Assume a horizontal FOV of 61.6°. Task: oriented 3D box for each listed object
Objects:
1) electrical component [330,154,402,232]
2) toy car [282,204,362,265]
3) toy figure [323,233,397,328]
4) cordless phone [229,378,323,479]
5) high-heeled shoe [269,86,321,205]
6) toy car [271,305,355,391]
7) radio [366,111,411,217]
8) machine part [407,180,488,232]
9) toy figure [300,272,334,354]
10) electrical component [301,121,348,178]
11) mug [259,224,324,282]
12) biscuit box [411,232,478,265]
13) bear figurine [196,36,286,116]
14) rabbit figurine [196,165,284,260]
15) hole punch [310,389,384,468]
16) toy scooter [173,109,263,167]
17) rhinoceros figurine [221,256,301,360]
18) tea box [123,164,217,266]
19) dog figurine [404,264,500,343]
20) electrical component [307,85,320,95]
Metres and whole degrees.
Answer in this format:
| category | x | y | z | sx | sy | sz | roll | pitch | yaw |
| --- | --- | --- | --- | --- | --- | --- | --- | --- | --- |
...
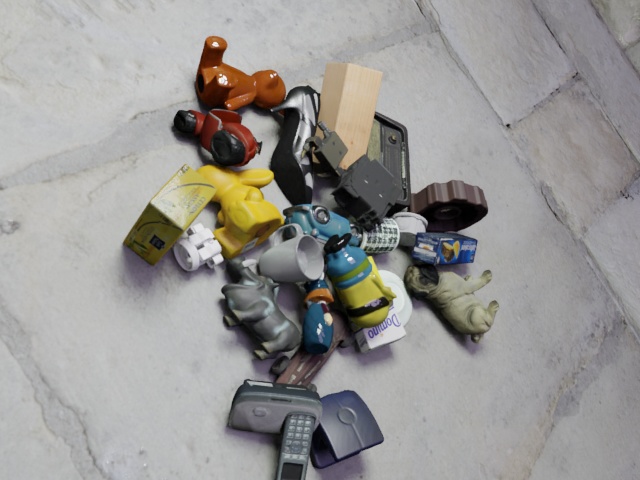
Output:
| category | x | y | z | sx | sy | sz | roll | pitch | yaw |
| --- | --- | --- | --- | --- | --- | --- | --- | --- | --- |
| electrical component | 0.097 | -0.101 | 1.076 | 0.115 | 0.058 | 0.134 | 43 | 49 | -14 |
| toy car | -0.002 | -0.003 | 1.046 | 0.161 | 0.109 | 0.103 | 24 | 75 | -31 |
| toy figure | 0.065 | 0.078 | 0.988 | 0.089 | 0.082 | 0.180 | -35 | 105 | -12 |
| cordless phone | -0.079 | 0.324 | 0.864 | 0.147 | 0.089 | 0.184 | 9 | 85 | -13 |
| high-heeled shoe | -0.029 | -0.188 | 1.106 | 0.145 | 0.086 | 0.248 | -27 | 108 | -44 |
| toy car | -0.008 | 0.204 | 0.980 | 0.089 | 0.053 | 0.202 | 50 | 51 | -9 |
| radio | 0.136 | -0.172 | 1.219 | 0.131 | 0.073 | 0.229 | 16 | 63 | -27 |
| machine part | 0.286 | -0.073 | 1.218 | 0.179 | 0.179 | 0.056 | 13 | 61 | -28 |
| toy figure | -0.006 | 0.127 | 0.964 | 0.057 | 0.064 | 0.154 | 64 | 21 | -49 |
| electrical component | 0.010 | -0.170 | 1.053 | 0.102 | 0.045 | 0.078 | 45 | 57 | -32 |
| mug | -0.062 | 0.030 | 0.976 | 0.081 | 0.107 | 0.109 | -9 | 84 | -58 |
| biscuit box | 0.283 | 0.019 | 1.198 | 0.202 | 0.063 | 0.059 | 0 | 103 | -51 |
| bear figurine | -0.140 | -0.314 | 1.070 | 0.196 | 0.132 | 0.120 | -5 | 72 | -28 |
| rabbit figurine | -0.150 | -0.077 | 0.973 | 0.173 | 0.121 | 0.162 | 43 | 48 | 13 |
| hole punch | 0.036 | 0.324 | 0.936 | 0.142 | 0.092 | 0.116 | -9 | 72 | -32 |
| toy scooter | -0.172 | -0.198 | 1.011 | 0.184 | 0.075 | 0.135 | 35 | 28 | 25 |
| rhinoceros figurine | -0.106 | 0.114 | 0.928 | 0.112 | 0.073 | 0.190 | -32 | 79 | -27 |
| tea box | -0.241 | -0.036 | 0.855 | 0.068 | 0.169 | 0.098 | 40 | 55 | -11 |
| dog figurine | 0.275 | 0.139 | 1.176 | 0.190 | 0.121 | 0.172 | 1 | 66 | -18 |
| electrical component | -0.018 | -0.268 | 1.172 | 0.075 | 0.048 | 0.119 | 12 | 93 | -27 |
